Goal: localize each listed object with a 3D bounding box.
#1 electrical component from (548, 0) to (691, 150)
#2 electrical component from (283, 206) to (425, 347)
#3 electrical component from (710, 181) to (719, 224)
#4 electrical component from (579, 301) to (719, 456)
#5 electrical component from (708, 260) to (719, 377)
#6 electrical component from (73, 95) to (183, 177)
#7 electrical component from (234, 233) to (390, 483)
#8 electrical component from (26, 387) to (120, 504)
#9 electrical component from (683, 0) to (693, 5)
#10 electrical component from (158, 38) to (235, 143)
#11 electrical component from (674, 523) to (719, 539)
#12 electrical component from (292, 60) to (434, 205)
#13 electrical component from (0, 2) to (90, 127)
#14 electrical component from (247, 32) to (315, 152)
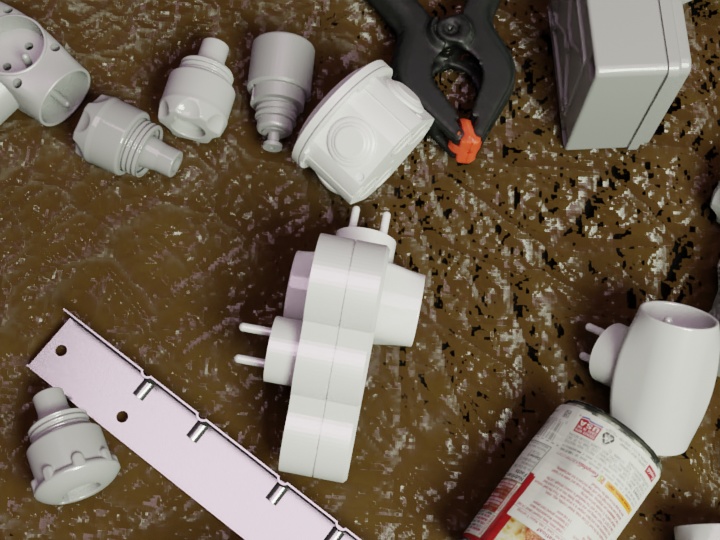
[{"bbox_3d":[0.154,-0.142,0.657,0.056,0.108,0.108,-3,72,0],"label":"electrical component"},{"bbox_3d":[0.000,0.000,0.638,0.077,0.043,0.079,11,72,1],"label":"electrical component"},{"bbox_3d":[0.247,-0.055,0.666,0.043,0.043,0.062,30,72,7],"label":"electrical component"},{"bbox_3d":[0.160,0.055,0.618,0.043,0.077,0.079,-8,24,-41],"label":"electrical component"},{"bbox_3d":[0.255,0.031,0.635,0.100,0.048,0.099,23,72,5],"label":"electrical component"},{"bbox_3d":[-0.140,-0.077,0.658,0.062,0.043,0.043,25,73,5],"label":"electrical component"},{"bbox_3d":[-0.032,0.046,0.591,0.074,0.052,0.138,11,107,1],"label":"electrical component"},{"bbox_3d":[-0.165,0.096,0.600,0.048,0.048,0.062,-23,67,-9],"label":"electrical component"},{"bbox_3d":[0.241,-0.206,0.704,0.076,0.083,0.047,19,68,-36],"label":"electrical component"},{"bbox_3d":[-0.099,-0.114,0.672,0.043,0.043,0.062,13,70,2],"label":"electrical component"},{"bbox_3d":[0.215,0.179,0.587,0.079,0.044,0.077,1,72,-2],"label":"electrical component"},{"bbox_3d":[0.002,-0.082,0.647,0.051,0.080,0.080,44,75,6],"label":"electrical component"},{"bbox_3d":[-0.223,-0.117,0.666,0.077,0.044,0.079,38,74,10],"label":"electrical component"},{"bbox_3d":[-0.051,-0.112,0.674,0.040,0.040,0.078,5,72,-1],"label":"electrical component"}]
